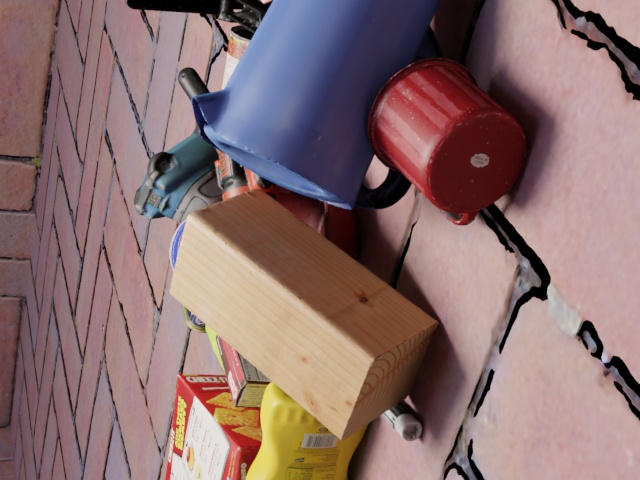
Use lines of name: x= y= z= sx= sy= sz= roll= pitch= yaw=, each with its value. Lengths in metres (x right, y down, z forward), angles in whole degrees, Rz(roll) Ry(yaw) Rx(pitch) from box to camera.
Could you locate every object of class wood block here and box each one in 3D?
wood block: x=-0.018 y=0.055 z=0.885 sx=0.206 sy=0.090 sz=0.090 roll=37 pitch=128 yaw=26

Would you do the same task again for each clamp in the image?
clamp: x=-0.114 y=-0.266 z=1.198 sx=0.209 sy=0.164 sz=0.036 roll=-58 pitch=-20 yaw=-70
clamp: x=-0.105 y=-0.123 z=1.277 sx=0.039 sy=0.120 sz=0.171 roll=-36 pitch=63 yaw=19

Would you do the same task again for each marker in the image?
marker: x=0.054 y=0.137 z=0.919 sx=0.121 sy=0.020 sz=0.020 roll=-139 pitch=55 yaw=-63

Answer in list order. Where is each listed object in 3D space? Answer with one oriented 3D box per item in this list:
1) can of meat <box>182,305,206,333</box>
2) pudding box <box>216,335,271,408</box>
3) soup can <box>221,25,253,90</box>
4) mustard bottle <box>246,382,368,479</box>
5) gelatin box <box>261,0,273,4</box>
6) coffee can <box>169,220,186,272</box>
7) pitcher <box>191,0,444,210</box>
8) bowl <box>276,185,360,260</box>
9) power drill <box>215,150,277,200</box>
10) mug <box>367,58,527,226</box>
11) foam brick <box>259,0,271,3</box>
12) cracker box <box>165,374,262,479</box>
can of meat: x=-0.140 y=0.053 z=1.357 sx=0.102 sy=0.057 sz=0.084 roll=-112 pitch=34 yaw=-44
pudding box: x=-0.036 y=0.118 z=1.019 sx=0.090 sy=0.113 sz=0.039 roll=-111 pitch=35 yaw=-45
soup can: x=-0.076 y=-0.184 z=1.209 sx=0.068 sy=0.068 sz=0.102 roll=-125 pitch=41 yaw=-56
mustard bottle: x=-0.019 y=0.218 z=0.989 sx=0.058 sy=0.096 sz=0.192 roll=-122 pitch=40 yaw=-57
gelatin box: x=-0.023 y=-0.277 z=1.085 sx=0.030 sy=0.073 sz=0.089 roll=54 pitch=163 yaw=-16
coffee can: x=-0.104 y=0.019 z=1.211 sx=0.140 sy=0.102 sz=0.103 roll=-171 pitch=84 yaw=-68
pitcher: x=0.024 y=-0.149 z=0.826 sx=0.145 sy=0.149 sz=0.243 roll=25 pitch=87 yaw=24
bowl: x=-0.007 y=0.001 z=1.025 sx=0.162 sy=0.055 sz=0.162 roll=-23 pitch=65 yaw=61
power drill: x=-0.041 y=-0.074 z=0.979 sx=0.188 sy=0.057 sz=0.184 roll=-31 pitch=66 yaw=57
mug: x=0.093 y=-0.062 z=0.764 sx=0.082 sy=0.093 sz=0.117 roll=-127 pitch=24 yaw=-51
foam brick: x=-0.048 y=-0.292 z=1.173 sx=0.078 sy=0.051 sz=0.053 roll=-129 pitch=46 yaw=-59
cracker box: x=-0.100 y=0.253 z=1.130 sx=0.214 sy=0.072 sz=0.164 roll=-150 pitch=67 yaw=-64
